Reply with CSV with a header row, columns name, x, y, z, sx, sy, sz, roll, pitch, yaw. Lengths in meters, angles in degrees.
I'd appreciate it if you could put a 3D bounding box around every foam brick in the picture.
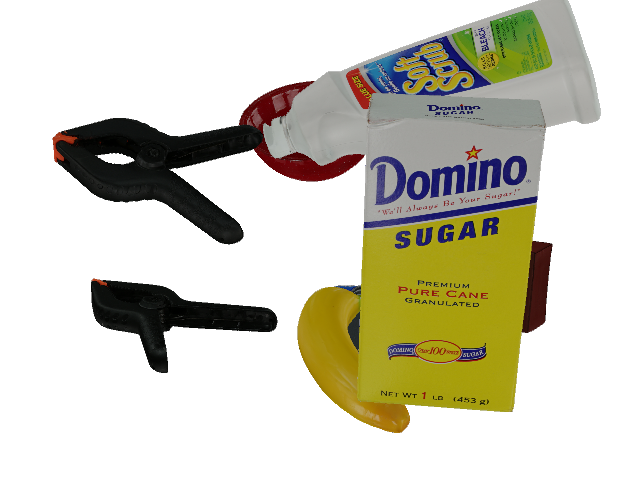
name,x,y,z,sx,sy,sz,roll,pitch,yaw
foam brick,0.179,0.040,0.985,0.053,0.078,0.051,9,15,28

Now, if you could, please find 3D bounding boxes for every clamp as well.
name,x,y,z,sx,sy,sz,roll,pitch,yaw
clamp,-0.129,-0.067,0.877,0.171,0.120,0.039,19,-44,0
clamp,-0.173,0.080,1.101,0.210,0.036,0.164,14,20,31

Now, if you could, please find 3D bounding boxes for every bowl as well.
name,x,y,z,sx,sy,sz,roll,pitch,yaw
bowl,-0.008,-0.113,1.183,0.162,0.055,0.162,-3,39,2

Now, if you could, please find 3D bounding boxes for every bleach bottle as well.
name,x,y,z,sx,sy,sz,roll,pitch,yaw
bleach bottle,0.078,-0.106,0.820,0.251,0.102,0.068,-16,-39,13

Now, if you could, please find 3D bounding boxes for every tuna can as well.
name,x,y,z,sx,sy,sz,roll,pitch,yaw
tuna can,0.030,0.090,1.136,0.034,0.086,0.086,-1,0,30

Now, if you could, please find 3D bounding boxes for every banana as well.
name,x,y,z,sx,sy,sz,roll,pitch,yaw
banana,0.018,0.076,0.773,0.069,0.037,0.198,-4,24,-2

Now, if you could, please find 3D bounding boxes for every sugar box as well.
name,x,y,z,sx,sy,sz,roll,pitch,yaw
sugar box,0.069,0.009,0.591,0.093,0.176,0.048,3,29,5
